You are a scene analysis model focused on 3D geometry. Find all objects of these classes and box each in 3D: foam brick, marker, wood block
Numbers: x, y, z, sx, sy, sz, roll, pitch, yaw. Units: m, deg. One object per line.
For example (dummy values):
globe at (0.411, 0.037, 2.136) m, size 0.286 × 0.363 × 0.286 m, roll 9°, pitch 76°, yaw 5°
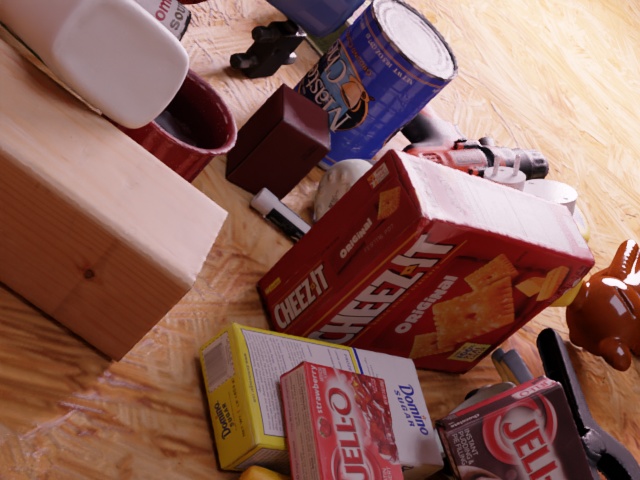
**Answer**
foam brick at (-0.034, -0.079, 0.889) m, size 0.053 × 0.078 × 0.051 m, roll 30°, pitch 35°, yaw -27°
marker at (-0.006, 0.001, 0.888) m, size 0.121 × 0.020 × 0.020 m, roll 40°, pitch 33°, yaw -11°
wood block at (-0.174, -0.031, 0.664) m, size 0.206 × 0.091 × 0.090 m, roll 38°, pitch 33°, yaw -13°

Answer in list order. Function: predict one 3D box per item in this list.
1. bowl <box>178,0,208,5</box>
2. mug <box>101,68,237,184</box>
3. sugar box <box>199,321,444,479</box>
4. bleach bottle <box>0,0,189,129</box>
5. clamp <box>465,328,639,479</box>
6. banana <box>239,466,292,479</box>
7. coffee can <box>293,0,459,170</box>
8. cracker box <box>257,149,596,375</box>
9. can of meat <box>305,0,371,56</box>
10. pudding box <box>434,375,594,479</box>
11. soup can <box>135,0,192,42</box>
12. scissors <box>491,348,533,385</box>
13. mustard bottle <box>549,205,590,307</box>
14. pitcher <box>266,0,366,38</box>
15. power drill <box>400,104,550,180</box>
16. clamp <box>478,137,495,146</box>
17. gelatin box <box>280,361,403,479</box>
bowl at (-0.148, -0.271, 0.990) m, size 0.162 × 0.055 × 0.162 m, roll 29°, pitch 36°, yaw -24°
mug at (-0.115, -0.077, 0.788) m, size 0.093 × 0.082 × 0.117 m, roll 49°, pitch 32°, yaw 5°
sugar box at (0.003, 0.119, 0.745) m, size 0.175 × 0.048 × 0.093 m, roll 19°, pitch 45°, yaw -41°
bleach bottle at (-0.199, -0.165, 0.739) m, size 0.251 × 0.068 × 0.102 m, roll 35°, pitch -3°, yaw 41°
clamp at (0.220, 0.184, 0.929) m, size 0.164 × 0.036 × 0.210 m, roll -17°, pitch 68°, yaw -48°
banana at (0.032, 0.191, 0.710) m, size 0.197 × 0.037 × 0.070 m, roll 16°, pitch 32°, yaw -39°
coffee can at (0.044, -0.141, 0.986) m, size 0.102 × 0.140 × 0.103 m, roll 30°, pitch 36°, yaw -24°
cracker box at (0.087, 0.028, 0.830) m, size 0.213 × 0.164 × 0.072 m, roll 13°, pitch 43°, yaw -41°
can of meat at (0.023, -0.235, 1.147) m, size 0.102 × 0.058 × 0.083 m, roll 49°, pitch 35°, yaw 5°
pudding box at (0.142, 0.164, 0.754) m, size 0.039 × 0.090 × 0.113 m, roll -143°, pitch -148°, yaw -78°
soup can at (-0.164, -0.187, 0.868) m, size 0.102 × 0.069 × 0.068 m, roll 32°, pitch 35°, yaw -23°
scissors at (0.190, 0.166, 0.873) m, size 0.201 × 0.016 × 0.096 m, roll 60°, pitch -2°, yaw -20°
mustard bottle at (0.216, -0.008, 1.048) m, size 0.096 × 0.058 × 0.191 m, roll 23°, pitch 30°, yaw 7°
pitcher at (-0.058, -0.296, 0.955) m, size 0.242 × 0.145 × 0.149 m, roll 39°, pitch 43°, yaw -15°
power drill at (0.134, -0.123, 1.116) m, size 0.184 × 0.057 × 0.188 m, roll -5°, pitch 53°, yaw -32°
clamp at (0.207, -0.035, 1.153) m, size 0.120 × 0.039 × 0.171 m, roll 31°, pitch 40°, yaw -6°
gelatin box at (0.015, 0.128, 0.683) m, size 0.073 × 0.030 × 0.089 m, roll 18°, pitch 50°, yaw -38°
